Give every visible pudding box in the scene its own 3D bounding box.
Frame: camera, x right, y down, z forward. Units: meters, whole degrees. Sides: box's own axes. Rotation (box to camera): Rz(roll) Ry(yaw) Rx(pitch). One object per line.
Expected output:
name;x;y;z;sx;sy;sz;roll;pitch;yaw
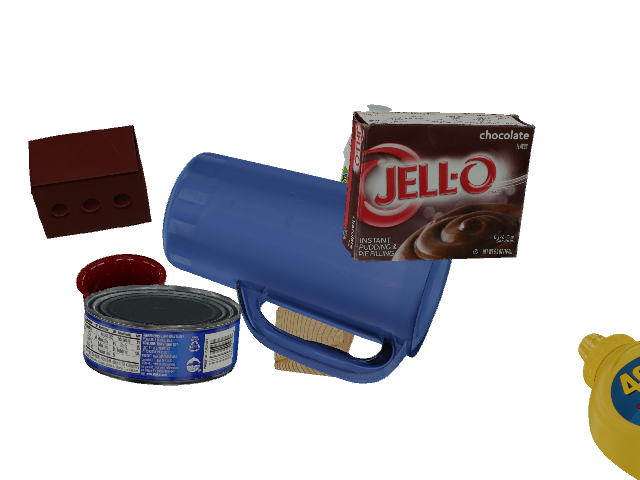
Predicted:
pudding box;0.074;-0.035;0.679;0.113;0.090;0.039;-2;23;-14

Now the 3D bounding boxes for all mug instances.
mug;-0.211;0.078;1.120;0.093;0.081;0.117;9;32;13

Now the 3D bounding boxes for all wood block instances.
wood block;0.003;0.101;1.480;0.091;0.090;0.206;6;20;8

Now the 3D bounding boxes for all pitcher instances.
pitcher;-0.012;0.013;0.922;0.243;0.145;0.149;16;19;13

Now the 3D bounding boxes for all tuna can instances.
tuna can;-0.087;0.051;0.587;0.086;0.034;0.086;5;11;-1

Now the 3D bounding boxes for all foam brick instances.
foam brick;-0.165;-0.042;0.762;0.078;0.051;0.053;-10;-40;-6

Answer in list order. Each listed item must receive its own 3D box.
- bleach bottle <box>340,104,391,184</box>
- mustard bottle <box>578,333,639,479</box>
bleach bottle;0.052;-0.030;1.240;0.068;0.251;0.103;0;21;-23
mustard bottle;0.211;0.107;0.608;0.096;0.058;0.192;-17;31;-17
